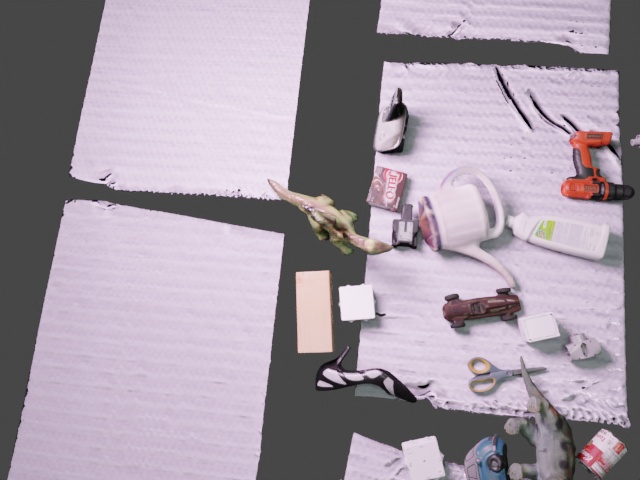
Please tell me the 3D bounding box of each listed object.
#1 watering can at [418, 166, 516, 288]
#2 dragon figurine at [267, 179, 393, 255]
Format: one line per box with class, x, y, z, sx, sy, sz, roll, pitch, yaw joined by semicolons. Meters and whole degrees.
watering can;0.388;-0.022;1.372;0.224;0.104;0.349;-14;86;3
dragon figurine;0.004;-0.068;1.349;0.412;0.241;0.122;30;89;9
